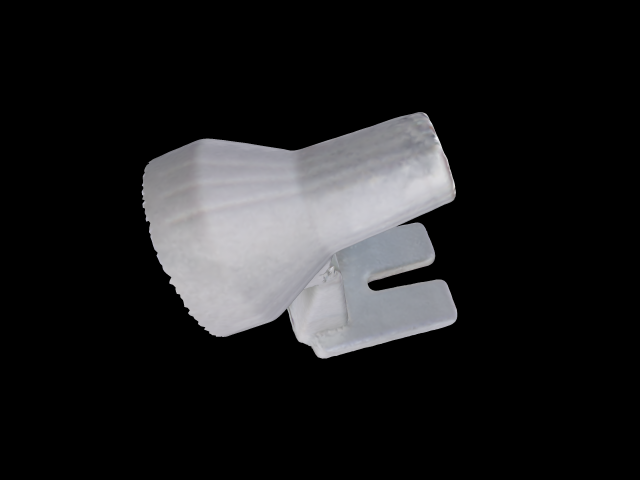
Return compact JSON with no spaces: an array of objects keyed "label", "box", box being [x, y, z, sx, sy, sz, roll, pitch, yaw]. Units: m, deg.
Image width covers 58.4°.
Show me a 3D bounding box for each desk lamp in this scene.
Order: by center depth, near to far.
[{"label":"desk lamp","box":[0.004,0.001,0.400,0.203,0.213,0.118,-14,64,-7]}]
